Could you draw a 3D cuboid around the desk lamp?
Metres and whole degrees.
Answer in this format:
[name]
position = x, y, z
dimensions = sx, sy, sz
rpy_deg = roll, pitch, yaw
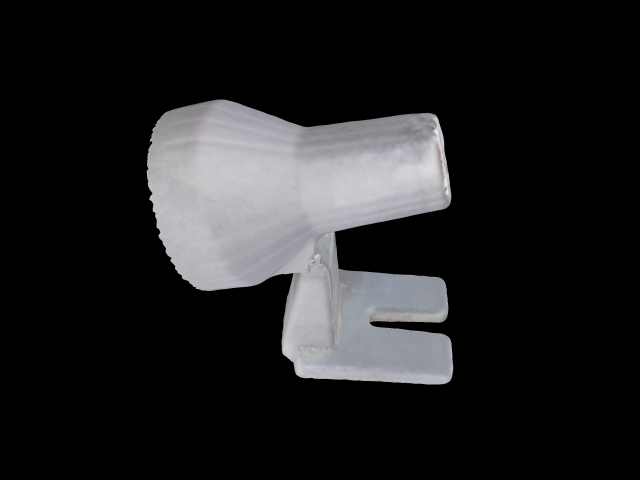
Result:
[desk lamp]
position = 0.004, 0.001, 0.400
dimensions = 0.203, 0.214, 0.118
rpy_deg = 2, 50, 2
